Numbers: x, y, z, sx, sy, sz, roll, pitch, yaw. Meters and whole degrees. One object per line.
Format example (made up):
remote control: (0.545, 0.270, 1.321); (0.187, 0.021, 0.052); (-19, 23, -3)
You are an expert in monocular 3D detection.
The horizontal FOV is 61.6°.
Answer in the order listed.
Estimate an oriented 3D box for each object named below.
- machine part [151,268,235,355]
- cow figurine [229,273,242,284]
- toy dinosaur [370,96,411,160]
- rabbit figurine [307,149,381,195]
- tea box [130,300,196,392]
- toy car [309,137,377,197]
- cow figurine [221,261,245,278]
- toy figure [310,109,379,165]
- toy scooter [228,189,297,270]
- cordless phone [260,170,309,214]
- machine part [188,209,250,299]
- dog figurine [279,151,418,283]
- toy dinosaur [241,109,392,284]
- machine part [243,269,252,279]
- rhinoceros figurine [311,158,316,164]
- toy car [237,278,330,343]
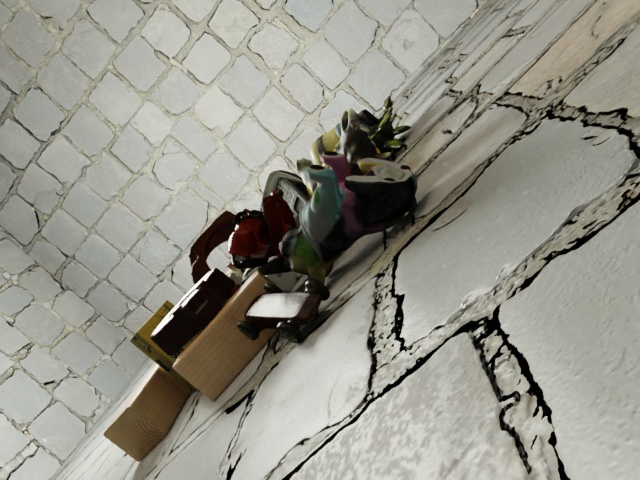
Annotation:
machine part: (-0.235, 0.129, 0.988); (0.179, 0.056, 0.179); (-45, 9, 9)
cow figurine: (-0.197, 0.160, 1.255); (0.167, 0.098, 0.068); (114, -177, -45)
toy dinosaur: (0.118, -0.221, 1.365); (0.198, 0.105, 0.471); (-30, 29, 53)
rabbit figurine: (0.086, -0.122, 1.110); (0.173, 0.121, 0.162); (-16, 20, 49)
tea box: (-0.291, 0.219, 1.109); (0.068, 0.169, 0.098); (-39, 13, 48)
toy car: (0.041, -0.164, 1.232); (0.201, 0.056, 0.073); (-42, -21, 25)
cow figurine: (-0.213, 0.121, 1.450); (0.085, 0.127, 0.195); (-46, -7, 6)
toy figure: (0.055, -0.241, 1.287); (0.180, 0.089, 0.082); (-43, -28, 27)
toy scooter: (-0.095, -0.018, 0.932); (0.184, 0.135, 0.075); (-2, 10, 40)
cordless phone: (-0.058, -0.060, 1.190); (0.184, 0.089, 0.146); (49, 131, 48)
machine part: (-0.169, 0.045, 1.183); (0.201, 0.201, 0.087); (-53, -12, -35)
dog figurine: (0.036, -0.013, 0.799); (0.108, 0.192, 0.219); (-65, -15, -58)
toy dinosaur: (0.001, -0.032, 0.971); (0.404, 0.131, 0.192); (-61, 40, 16)
machine part: (-0.148, 0.083, 1.375); (0.079, 0.079, 0.243); (-46, 8, 7)
rhinoceros figurine: (0.043, -0.207, 1.508); (0.073, 0.190, 0.112); (-2, 71, 26)
toy car: (-0.053, 0.106, 0.787); (0.202, 0.053, 0.089); (-12, 36, 56)
